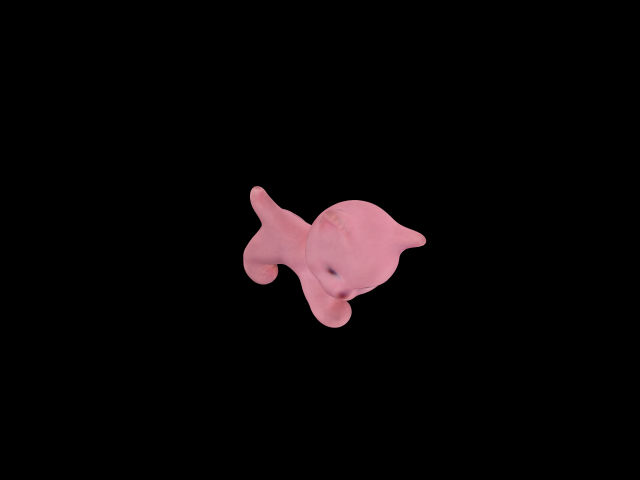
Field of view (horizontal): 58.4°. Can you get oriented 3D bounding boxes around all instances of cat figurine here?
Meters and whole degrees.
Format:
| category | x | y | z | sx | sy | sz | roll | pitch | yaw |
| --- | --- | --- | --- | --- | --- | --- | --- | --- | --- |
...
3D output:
| category | x | y | z | sx | sy | sz | roll | pitch | yaw |
| --- | --- | --- | --- | --- | --- | --- | --- | --- | --- |
| cat figurine | 0.004 | 0.001 | 0.400 | 0.127 | 0.118 | 0.067 | 28 | 62 | 16 |
